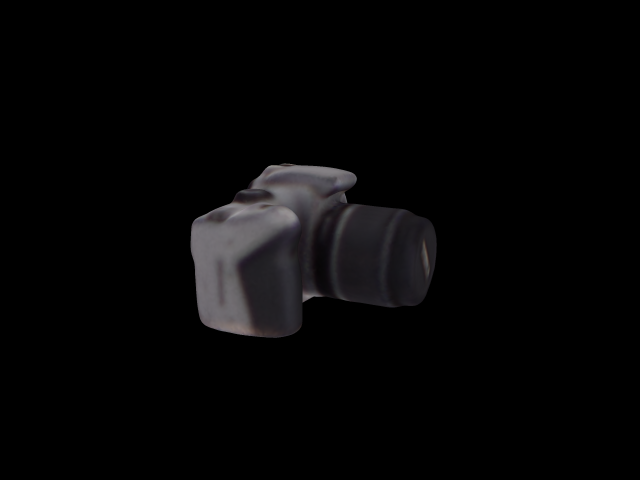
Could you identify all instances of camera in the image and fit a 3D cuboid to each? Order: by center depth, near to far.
[{"bbox_3d":[0.004,0.001,0.400,0.136,0.101,0.143,7,15,27],"label":"camera"}]
